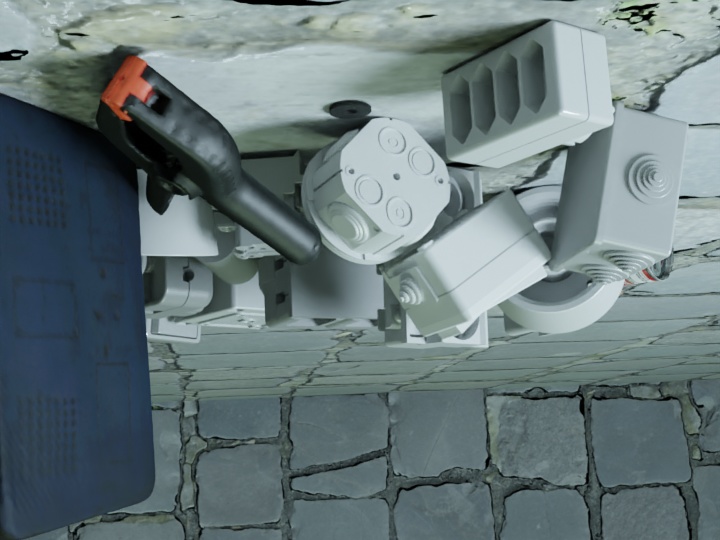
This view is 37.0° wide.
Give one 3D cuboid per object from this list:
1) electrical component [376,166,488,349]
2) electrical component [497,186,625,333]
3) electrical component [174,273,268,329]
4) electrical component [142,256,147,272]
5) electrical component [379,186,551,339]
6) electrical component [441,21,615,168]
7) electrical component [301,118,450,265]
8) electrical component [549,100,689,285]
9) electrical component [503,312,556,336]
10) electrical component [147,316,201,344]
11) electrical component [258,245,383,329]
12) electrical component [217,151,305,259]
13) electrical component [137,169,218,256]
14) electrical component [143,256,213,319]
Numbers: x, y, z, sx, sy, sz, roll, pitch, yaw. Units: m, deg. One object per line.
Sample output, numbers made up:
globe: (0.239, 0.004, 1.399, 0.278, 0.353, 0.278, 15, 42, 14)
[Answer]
electrical component: (0.049, -0.007, 0.753, 0.079, 0.121, 0.063, 6, 168, -40)
electrical component: (0.144, -0.011, 0.808, 0.108, 0.108, 0.060, -6, 163, 14)
electrical component: (-0.109, 0.022, 1.036, 0.109, 0.056, 0.109, 6, 166, -41)
electrical component: (-0.205, -0.006, 0.870, 0.055, 0.055, 0.047, 5, 163, -36)
electrical component: (0.064, 0.002, 0.678, 0.096, 0.061, 0.062, -35, -176, -29)
electrical component: (0.098, -0.085, 0.553, 0.076, 0.047, 0.083, 5, 167, -36)
electrical component: (0.010, -0.047, 0.644, 0.080, 0.080, 0.051, 3, 163, -28)
electrical component: (0.157, -0.044, 0.654, 0.048, 0.099, 0.099, 13, 168, -5)
electrical component: (0.163, 0.011, 0.962, 0.050, 0.089, 0.056, 3, 168, -30)
electrical component: (-0.204, 0.039, 1.067, 0.061, 0.061, 0.096, -1, 172, 33)
electrical component: (0.000, 0.000, 0.861, 0.150, 0.089, 0.062, 2, 168, -27)
electrical component: (-0.059, -0.040, 0.702, 0.081, 0.063, 0.042, -4, 170, 3)
electrical component: (-0.146, -0.031, 0.725, 0.099, 0.064, 0.099, -3, 169, -1)
electrical component: (-0.178, 0.012, 0.971, 0.059, 0.053, 0.095, 7, 165, -44)
